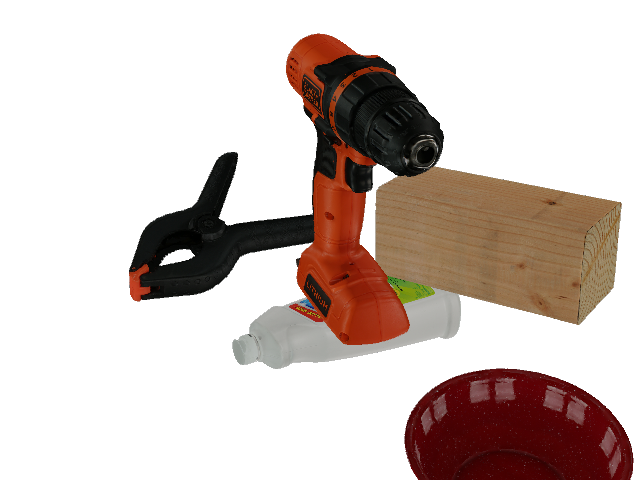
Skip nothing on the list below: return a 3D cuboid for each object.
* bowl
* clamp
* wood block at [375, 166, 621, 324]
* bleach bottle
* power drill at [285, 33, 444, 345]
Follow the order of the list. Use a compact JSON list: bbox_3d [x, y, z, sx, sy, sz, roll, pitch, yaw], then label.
[{"bbox_3d":[0.141,0.166,0.778,0.162,0.055,0.162,-1,35,0],"label":"bowl"},{"bbox_3d":[-0.094,-0.012,0.882,0.171,0.039,0.120,-26,49,-29],"label":"clamp"},{"bbox_3d":[0.161,-0.002,0.995,0.206,0.090,0.090,14,27,31],"label":"wood block"},{"bbox_3d":[0.025,0.094,1.179,0.250,0.068,0.103,-15,33,-26],"label":"bleach bottle"},{"bbox_3d":[0.028,-0.028,0.705,0.057,0.188,0.184,-8,29,-17],"label":"power drill"}]
